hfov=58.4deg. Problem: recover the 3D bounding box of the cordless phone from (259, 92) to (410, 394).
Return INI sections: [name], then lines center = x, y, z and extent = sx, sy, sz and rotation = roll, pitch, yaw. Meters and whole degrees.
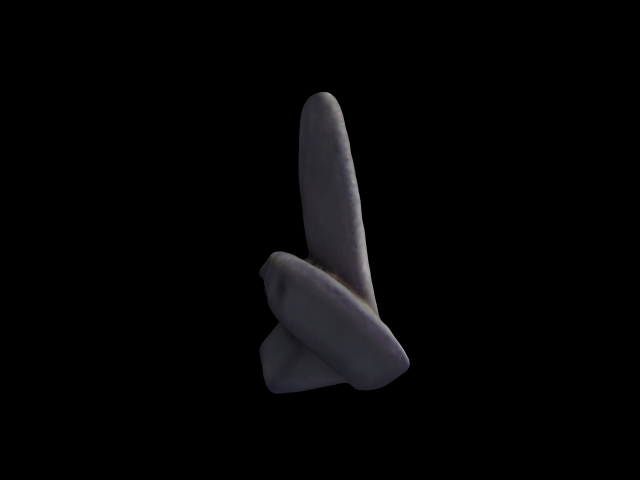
[cordless phone]
center = 0.004, 0.001, 0.400
extent = 0.094, 0.185, 0.147
rotation = 0, 0, -13
